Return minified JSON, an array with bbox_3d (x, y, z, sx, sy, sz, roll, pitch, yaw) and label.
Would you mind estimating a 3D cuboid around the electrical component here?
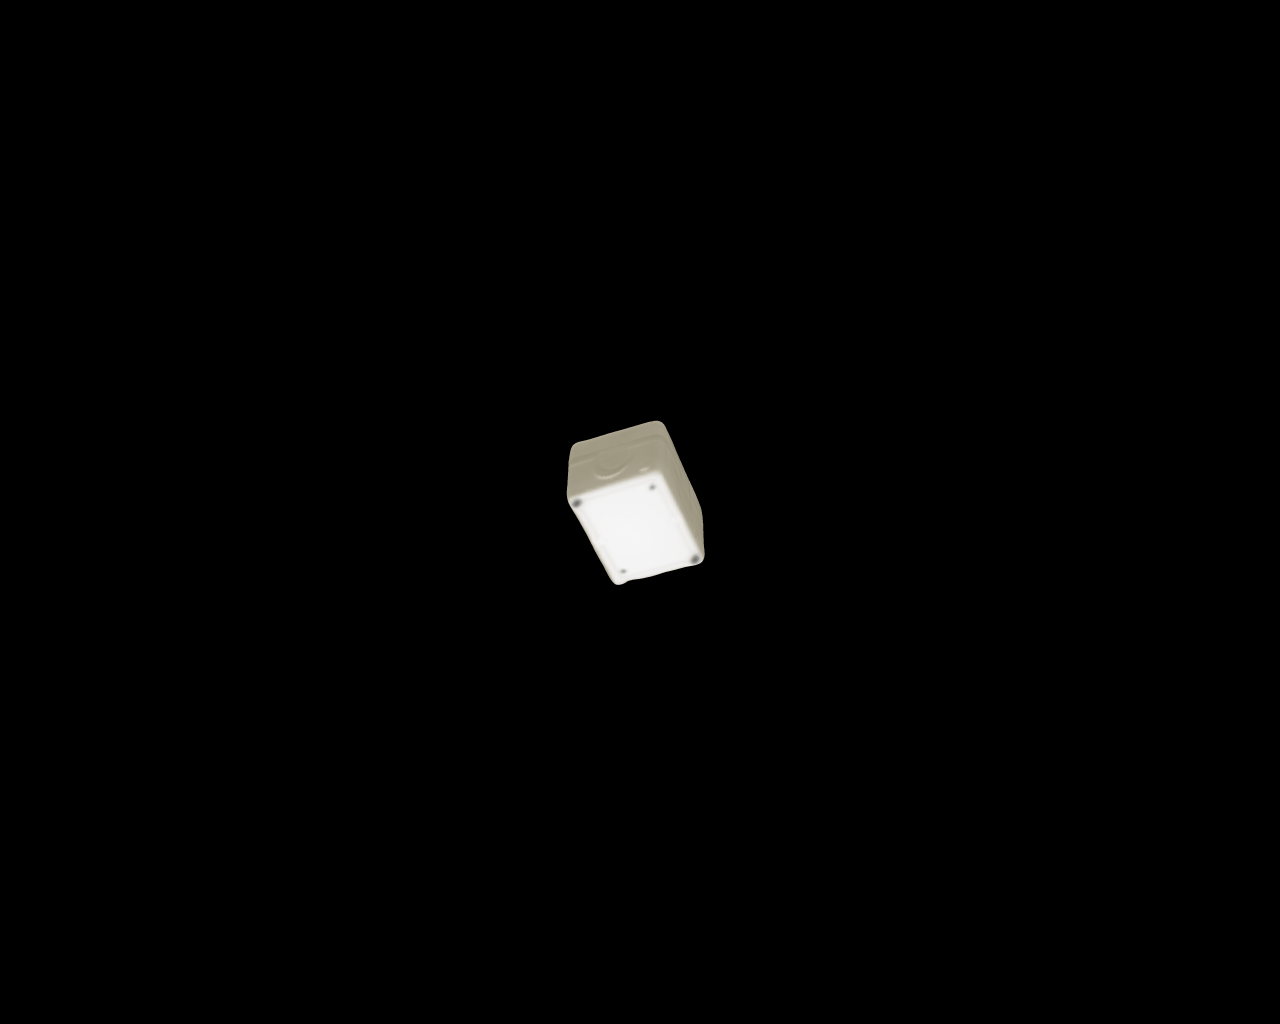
[{"bbox_3d":[0.001,-0.003,0.650,0.062,0.096,0.061,-16,39,13],"label":"electrical component"}]
